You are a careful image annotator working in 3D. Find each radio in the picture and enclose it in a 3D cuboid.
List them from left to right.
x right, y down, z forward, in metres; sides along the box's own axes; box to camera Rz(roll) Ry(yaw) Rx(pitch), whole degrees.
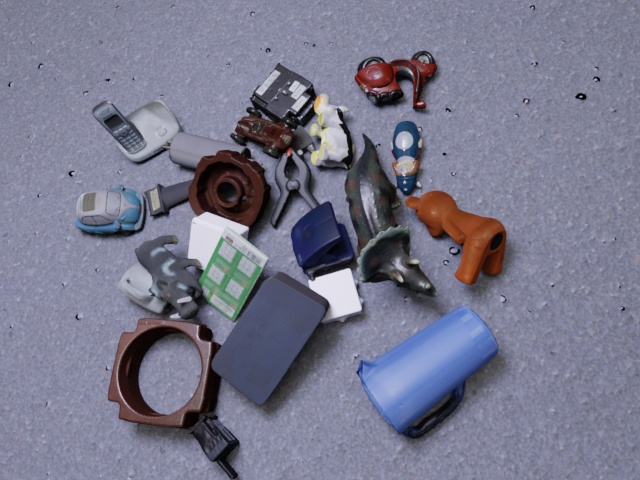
[{"bbox_3d":[-0.095,0.182,1.020,0.131,0.073,0.229,34,97,3],"label":"radio"}]

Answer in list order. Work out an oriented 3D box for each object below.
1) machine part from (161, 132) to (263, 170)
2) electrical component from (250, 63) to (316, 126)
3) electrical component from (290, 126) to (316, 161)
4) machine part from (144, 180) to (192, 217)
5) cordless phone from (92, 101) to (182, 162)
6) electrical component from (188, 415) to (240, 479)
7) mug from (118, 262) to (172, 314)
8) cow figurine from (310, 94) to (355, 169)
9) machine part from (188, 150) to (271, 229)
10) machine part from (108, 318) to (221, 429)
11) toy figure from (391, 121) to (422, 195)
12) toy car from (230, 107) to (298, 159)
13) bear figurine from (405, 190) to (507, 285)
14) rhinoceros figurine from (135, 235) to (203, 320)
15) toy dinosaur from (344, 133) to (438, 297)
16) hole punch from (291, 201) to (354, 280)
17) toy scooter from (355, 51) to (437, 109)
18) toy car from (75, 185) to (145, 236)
[{"bbox_3d":[-0.245,-0.188,1.202,0.243,0.079,0.079,16,76,13],"label":"machine part"},{"bbox_3d":[-0.075,-0.320,1.226,0.134,0.058,0.115,38,84,18],"label":"electrical component"},{"bbox_3d":[-0.057,-0.213,1.195,0.078,0.045,0.102,-27,71,2],"label":"electrical component"},{"bbox_3d":[-0.328,-0.105,1.213,0.139,0.039,0.084,-23,62,4],"label":"machine part"},{"bbox_3d":[-0.411,-0.271,1.200,0.147,0.184,0.089,-31,66,-1],"label":"cordless phone"},{"bbox_3d":[-0.188,0.389,1.014,0.119,0.074,0.048,41,84,23],"label":"electrical component"},{"bbox_3d":[-0.356,0.104,1.119,0.107,0.109,0.081,35,90,6],"label":"mug"},{"bbox_3d":[0.032,-0.237,1.172,0.098,0.068,0.167,6,73,-23],"label":"cow figurine"},{"bbox_3d":[-0.190,-0.103,1.139,0.180,0.056,0.179,5,107,17],"label":"machine part"},{"bbox_3d":[-0.302,0.262,1.068,0.202,0.087,0.201,3,73,12],"label":"machine part"},{"bbox_3d":[0.181,-0.174,1.139,0.064,0.057,0.154,-14,68,46],"label":"toy figure"},{"bbox_3d":[-0.131,-0.240,1.179,0.202,0.053,0.089,30,89,43],"label":"toy car"},{"bbox_3d":[0.261,-0.016,1.057,0.196,0.120,0.131,29,124,42],"label":"bear figurine"},{"bbox_3d":[-0.300,0.074,1.083,0.190,0.112,0.073,51,128,17],"label":"rhinoceros figurine"},{"bbox_3d":[0.105,-0.065,1.046,0.131,0.192,0.405,-15,72,2],"label":"toy dinosaur"},{"bbox_3d":[-0.002,-0.003,1.082,0.116,0.092,0.142,-20,51,3],"label":"hole punch"},{"bbox_3d":[0.173,-0.341,1.184,0.184,0.075,0.135,-9,73,2],"label":"toy scooter"},{"bbox_3d":[-0.481,-0.071,1.193,0.162,0.102,0.109,-2,72,7],"label":"toy car"}]
